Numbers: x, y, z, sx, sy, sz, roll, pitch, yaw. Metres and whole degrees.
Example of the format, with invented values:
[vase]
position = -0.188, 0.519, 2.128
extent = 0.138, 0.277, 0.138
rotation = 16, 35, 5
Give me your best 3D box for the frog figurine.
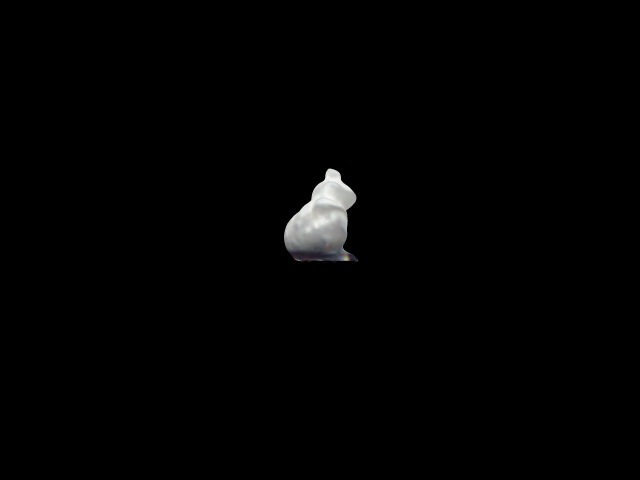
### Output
[frog figurine]
position = 0.003, -0.043, 0.850
extent = 0.123, 0.160, 0.136
rotation = 1, -6, -9
